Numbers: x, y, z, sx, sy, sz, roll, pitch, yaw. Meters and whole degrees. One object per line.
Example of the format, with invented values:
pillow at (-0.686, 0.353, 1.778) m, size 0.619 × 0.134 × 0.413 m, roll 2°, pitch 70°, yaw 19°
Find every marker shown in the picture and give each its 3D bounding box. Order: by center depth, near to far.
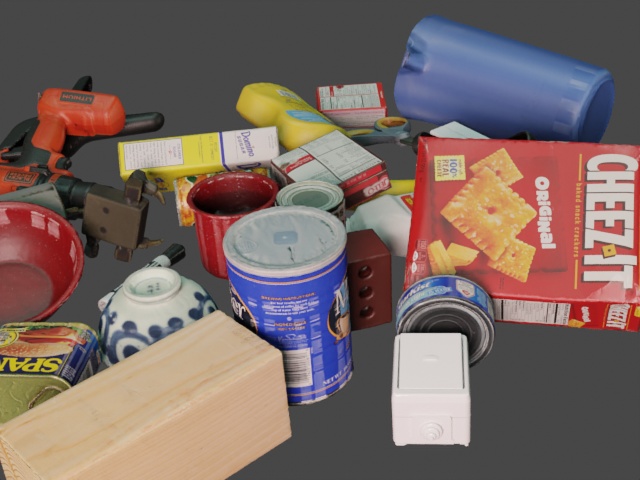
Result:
marker at (-0.176, 0.037, 1.075) m, size 0.020 × 0.020 × 0.120 m, roll 16°, pitch 37°, yaw 28°

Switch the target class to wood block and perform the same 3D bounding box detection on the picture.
wood block at (-0.131, 0.149, 0.824) m, size 0.205 × 0.091 × 0.090 m, roll -28°, pitch 38°, yaw -32°

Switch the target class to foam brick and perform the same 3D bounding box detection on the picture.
foam brick at (0.035, 0.037, 0.995) m, size 0.053 × 0.078 × 0.051 m, roll -12°, pitch 31°, yaw -13°

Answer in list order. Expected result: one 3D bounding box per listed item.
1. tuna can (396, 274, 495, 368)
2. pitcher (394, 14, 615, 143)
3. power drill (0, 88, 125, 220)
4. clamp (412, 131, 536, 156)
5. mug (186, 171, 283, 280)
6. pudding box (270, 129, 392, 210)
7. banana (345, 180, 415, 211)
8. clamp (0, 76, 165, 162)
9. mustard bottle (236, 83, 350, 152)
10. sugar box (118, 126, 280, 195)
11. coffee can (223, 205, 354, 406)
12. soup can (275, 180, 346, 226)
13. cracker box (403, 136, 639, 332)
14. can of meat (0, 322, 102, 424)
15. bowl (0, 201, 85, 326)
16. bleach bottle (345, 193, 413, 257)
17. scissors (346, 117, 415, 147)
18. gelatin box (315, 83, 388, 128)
tuna can at (0.108, 0.073, 0.921) m, size 0.086 × 0.086 × 0.033 m, roll 0°, pitch 34°, yaw 6°
pitcher at (0.226, -0.180, 1.288) m, size 0.243 × 0.145 × 0.149 m, roll 22°, pitch 53°, yaw 30°
power drill at (-0.293, -0.097, 1.242) m, size 0.184 × 0.057 × 0.187 m, roll 9°, pitch 45°, yaw 9°
clamp at (0.153, -0.082, 1.114) m, size 0.120 × 0.171 × 0.039 m, roll 8°, pitch 77°, yaw 3°
mug at (-0.077, -0.018, 1.093) m, size 0.093 × 0.081 × 0.117 m, roll 19°, pitch 39°, yaw 33°
pudding box at (0.010, -0.069, 1.129) m, size 0.090 × 0.039 × 0.114 m, roll -26°, pitch 35°, yaw -15°
banana at (0.043, -0.052, 1.180) m, size 0.198 × 0.037 × 0.069 m, roll 3°, pitch 10°, yaw 8°
clamp at (-0.328, -0.146, 1.366) m, size 0.209 × 0.036 × 0.165 m, roll -29°, pitch 44°, yaw -29°
mustard bottle at (-0.018, -0.128, 1.272) m, size 0.096 × 0.058 × 0.192 m, roll 13°, pitch 18°, yaw -39°
sugar box at (-0.132, -0.088, 1.204) m, size 0.176 × 0.048 × 0.093 m, roll -4°, pitch -11°, yaw -1°
coffee can at (-0.025, 0.055, 0.913) m, size 0.103 × 0.140 × 0.103 m, roll -3°, pitch 32°, yaw 2°
soup can at (-0.007, 0.001, 1.034) m, size 0.068 × 0.102 × 0.068 m, roll -3°, pitch 31°, yaw 1°
cracker box at (0.191, -0.009, 0.988) m, size 0.214 × 0.072 × 0.164 m, roll 3°, pitch 65°, yaw 12°
can of meat at (-0.247, 0.116, 0.925) m, size 0.102 × 0.057 × 0.084 m, roll 0°, pitch 30°, yaw 8°
bowl at (-0.306, 0.039, 1.030) m, size 0.162 × 0.055 × 0.162 m, roll 2°, pitch 51°, yaw -2°
bleach bottle at (0.137, -0.015, 1.083) m, size 0.251 × 0.068 × 0.102 m, roll -7°, pitch 32°, yaw 1°
scissors at (0.076, -0.116, 1.250) m, size 0.096 × 0.016 × 0.202 m, roll -14°, pitch 17°, yaw 1°
gelatin box at (0.040, -0.172, 1.374) m, size 0.089 × 0.030 × 0.073 m, roll -4°, pitch 33°, yaw 0°
